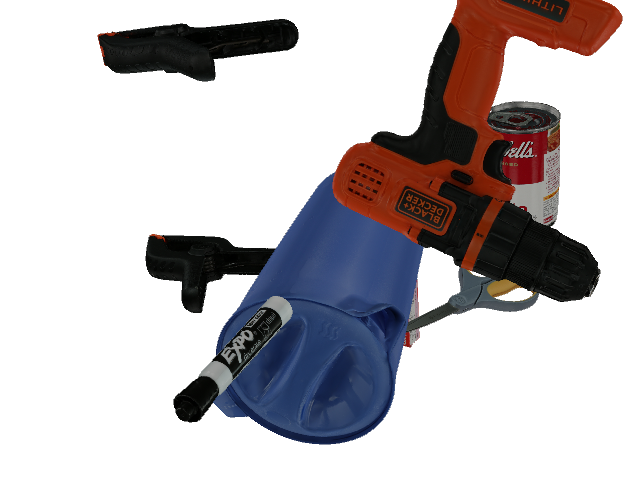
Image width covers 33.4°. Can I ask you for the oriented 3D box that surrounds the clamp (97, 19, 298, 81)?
[{"bbox_3d":[-0.105,-0.157,0.860,0.172,0.039,0.120,15,25,41],"label":"clamp"}]

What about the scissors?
[{"bbox_3d":[0.137,0.052,1.101,0.201,0.016,0.096,-7,40,-29],"label":"scissors"}]

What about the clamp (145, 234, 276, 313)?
[{"bbox_3d":[-0.118,0.026,1.064,0.210,0.036,0.164,11,21,43],"label":"clamp"}]

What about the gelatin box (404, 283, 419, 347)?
[{"bbox_3d":[0.086,0.084,1.345,0.073,0.089,0.030,13,31,33],"label":"gelatin box"}]

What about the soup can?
[{"bbox_3d":[0.180,-0.066,0.958,0.068,0.102,0.068,-4,28,2],"label":"soup can"}]

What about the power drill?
[{"bbox_3d":[0.120,-0.071,0.686,0.184,0.188,0.057,25,7,10],"label":"power drill"}]

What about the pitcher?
[{"bbox_3d":[0.007,0.043,0.864,0.149,0.145,0.242,11,33,9],"label":"pitcher"}]

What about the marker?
[{"bbox_3d":[-0.051,0.069,0.633,0.020,0.020,0.121,0,26,28],"label":"marker"}]
